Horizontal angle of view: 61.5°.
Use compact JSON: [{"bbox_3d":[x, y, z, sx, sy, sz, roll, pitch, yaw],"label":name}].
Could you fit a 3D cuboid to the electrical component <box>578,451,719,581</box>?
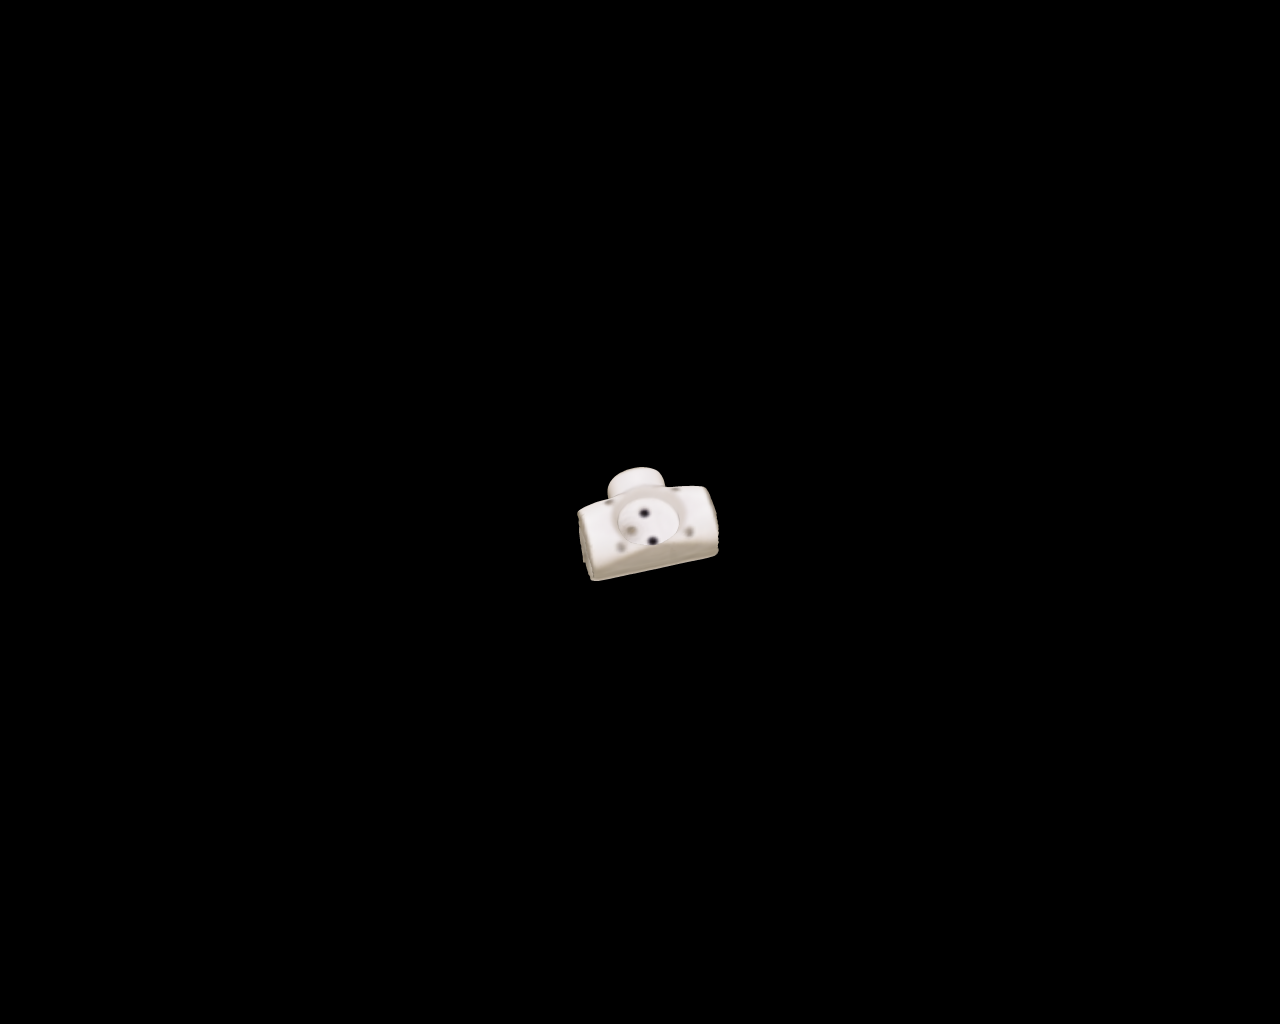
[{"bbox_3d":[0.001,-0.003,0.650,0.077,0.079,0.044,-11,-30,-6],"label":"electrical component"}]
